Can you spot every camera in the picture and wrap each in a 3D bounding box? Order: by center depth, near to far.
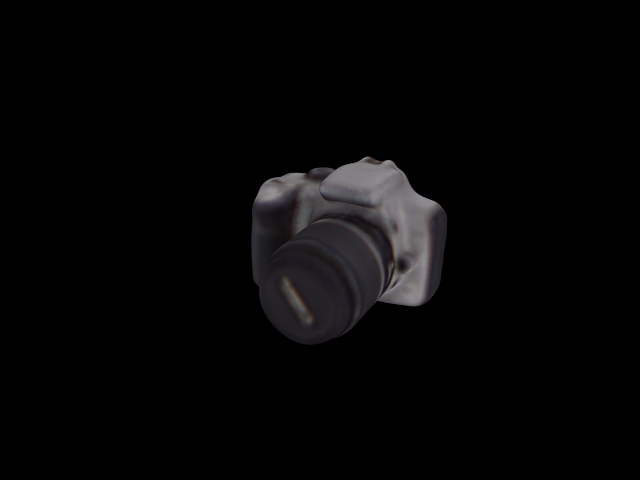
[{"bbox_3d":[0.004,0.001,0.400,0.142,0.101,0.137,12,27,25],"label":"camera"}]
